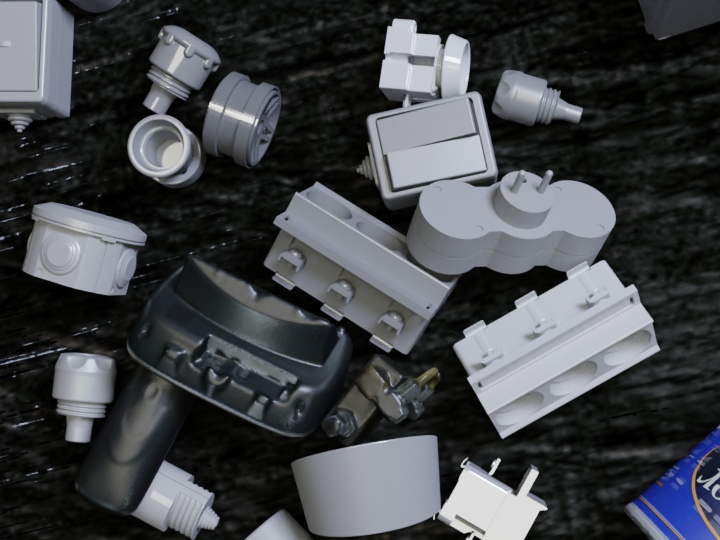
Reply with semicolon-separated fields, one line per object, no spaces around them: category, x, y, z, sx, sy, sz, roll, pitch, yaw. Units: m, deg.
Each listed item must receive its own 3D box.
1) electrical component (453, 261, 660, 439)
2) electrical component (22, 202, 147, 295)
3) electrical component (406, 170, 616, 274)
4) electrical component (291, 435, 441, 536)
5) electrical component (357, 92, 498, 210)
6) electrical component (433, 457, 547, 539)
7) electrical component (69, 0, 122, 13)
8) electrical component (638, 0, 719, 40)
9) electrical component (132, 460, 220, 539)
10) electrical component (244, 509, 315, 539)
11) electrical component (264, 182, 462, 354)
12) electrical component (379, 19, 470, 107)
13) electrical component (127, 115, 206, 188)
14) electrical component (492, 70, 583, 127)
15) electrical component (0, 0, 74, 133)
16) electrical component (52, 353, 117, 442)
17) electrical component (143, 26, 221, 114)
electrical component;0.130;0.051;0.725;0.121;0.078;0.063;-30;54;3
electrical component;-0.195;-0.015;0.759;0.080;0.080;0.051;16;92;7
electrical component;0.105;-0.039;0.711;0.138;0.073;0.052;-1;51;-16
electrical component;0.006;0.139;0.717;0.099;0.099;0.064;-9;90;5
electrical component;0.044;-0.081;0.749;0.096;0.061;0.061;-12;84;5
electrical component;0.089;0.164;0.735;0.064;0.042;0.081;29;88;10
electrical component;-0.200;-0.220;0.792;0.055;0.047;0.055;0;86;6
electrical component;0.245;-0.210;0.716;0.109;0.108;0.056;-17;81;4
electrical component;-0.136;0.160;0.756;0.081;0.043;0.043;26;88;7
electrical component;-0.056;0.198;0.741;0.055;0.055;0.047;-42;79;1
electrical component;0.000;0.000;0.745;0.121;0.079;0.063;32;111;7
electrical component;0.047;-0.143;0.763;0.055;0.048;0.066;7;86;13
electrical component;-0.137;-0.084;0.770;0.045;0.055;0.045;0;85;6
electrical component;0.126;-0.117;0.758;0.061;0.035;0.035;18;87;5
electrical component;-0.250;-0.150;0.784;0.062;0.061;0.096;1;86;6
electrical component;-0.198;0.091;0.769;0.043;0.043;0.062;6;87;6
electrical component;-0.135;-0.142;0.781;0.048;0.048;0.062;33;96;7
